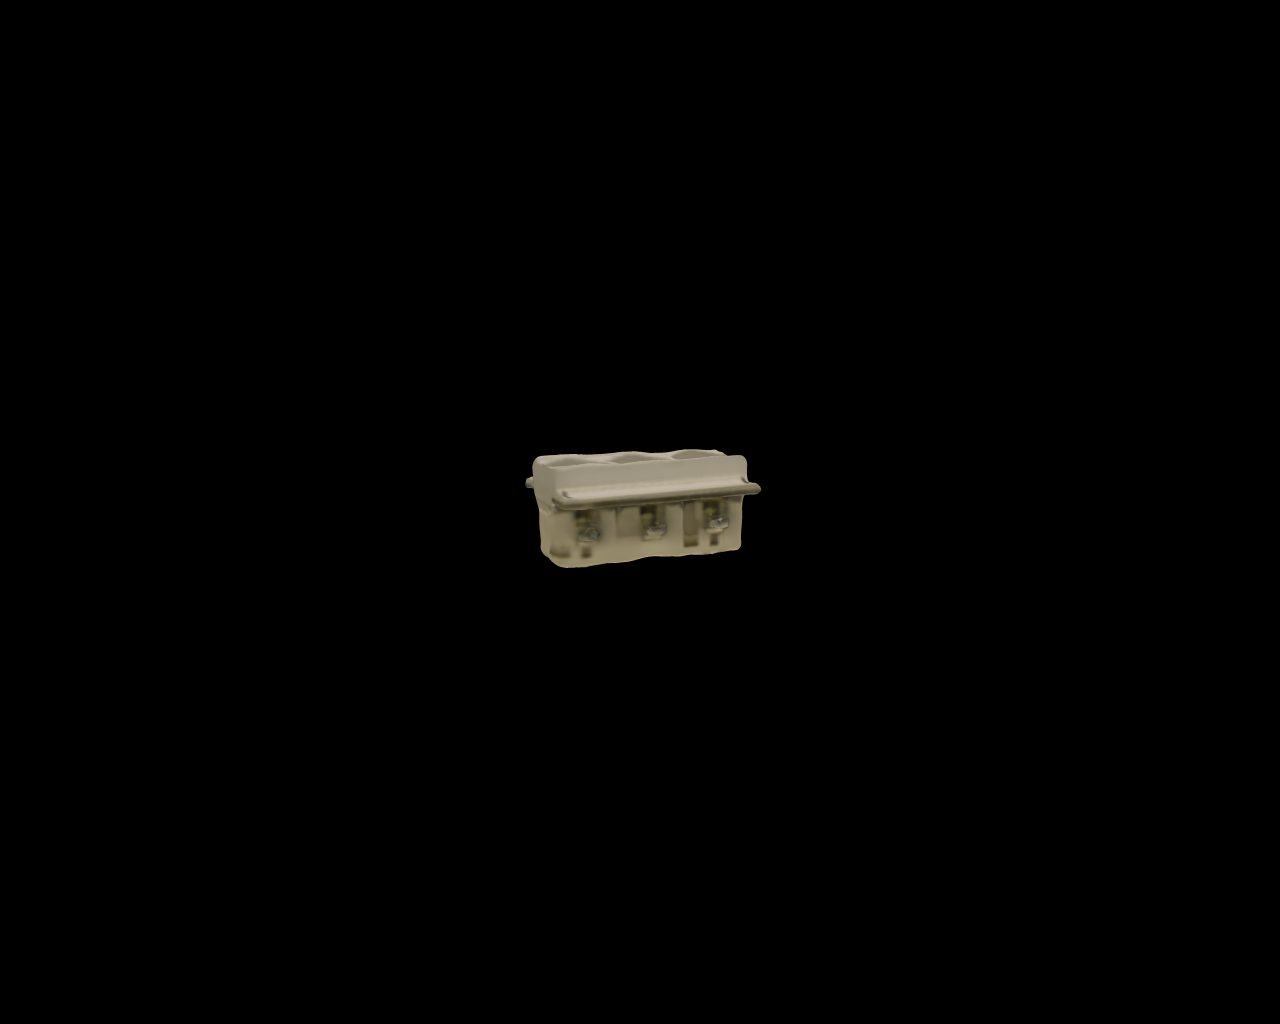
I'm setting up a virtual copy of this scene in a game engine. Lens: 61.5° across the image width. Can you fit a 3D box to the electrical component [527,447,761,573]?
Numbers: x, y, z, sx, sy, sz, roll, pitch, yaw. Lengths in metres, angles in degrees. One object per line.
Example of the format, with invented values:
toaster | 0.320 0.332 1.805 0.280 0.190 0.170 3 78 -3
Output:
electrical component | 0.001 -0.003 0.650 0.121 0.063 0.079 -4 12 -20
